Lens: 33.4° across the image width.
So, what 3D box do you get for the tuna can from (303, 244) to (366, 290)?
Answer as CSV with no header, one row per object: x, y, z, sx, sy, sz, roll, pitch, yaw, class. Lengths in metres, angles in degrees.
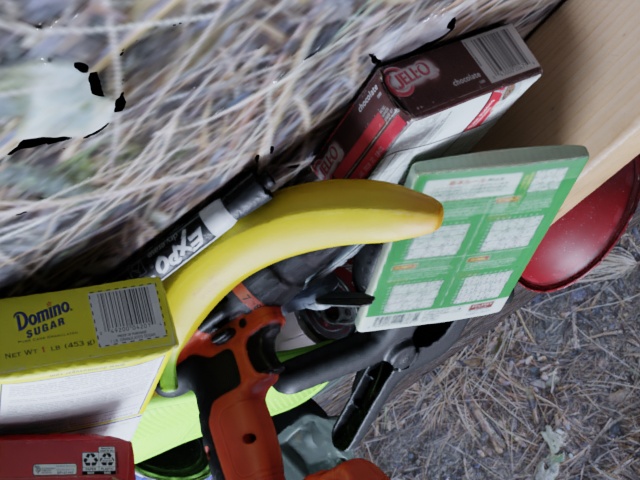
-0.005,0.001,0.705,0.086,0.034,0.086,-33,167,-9,tuna can

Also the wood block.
0.161,-0.081,0.695,0.090,0.091,0.206,-21,161,-47,wood block

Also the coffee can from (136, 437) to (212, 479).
-0.151,0.208,0.842,0.102,0.103,0.140,-13,134,-58,coffee can

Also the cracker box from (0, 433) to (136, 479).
-0.201,0.170,0.612,0.164,0.072,0.214,2,155,-18,cracker box

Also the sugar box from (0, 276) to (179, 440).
-0.139,0.077,0.577,0.093,0.048,0.176,-7,160,-22,sugar box

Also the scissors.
-0.018,0.047,0.743,0.096,0.016,0.202,-23,-174,-3,scissors

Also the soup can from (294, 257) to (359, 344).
0.036,0.043,0.883,0.102,0.068,0.069,-21,162,-46,soup can

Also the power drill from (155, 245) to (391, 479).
-0.024,0.085,0.624,0.185,0.188,0.057,-37,152,23,power drill

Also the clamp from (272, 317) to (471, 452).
0.044,0.076,0.773,0.171,0.039,0.120,-48,143,3,clamp

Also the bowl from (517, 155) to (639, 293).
0.203,-0.037,0.930,0.162,0.055,0.162,-46,-152,32,bowl

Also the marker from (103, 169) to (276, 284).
-0.073,0.003,0.571,0.121,0.020,0.020,-37,167,9,marker

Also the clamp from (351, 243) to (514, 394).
0.081,0.027,0.816,0.164,0.036,0.210,-32,139,-18,clamp

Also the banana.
-0.028,0.010,0.590,0.198,0.069,0.037,-33,-172,22,banana

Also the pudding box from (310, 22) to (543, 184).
0.060,-0.070,0.600,0.113,0.039,0.090,-22,163,-36,pudding box
